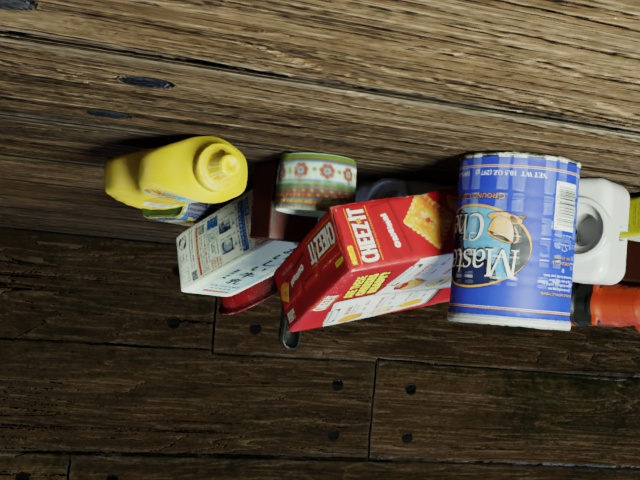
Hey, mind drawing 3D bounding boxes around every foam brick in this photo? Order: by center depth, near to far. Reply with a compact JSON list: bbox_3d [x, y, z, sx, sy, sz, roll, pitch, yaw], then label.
[{"bbox_3d":[-0.035,-0.037,1.062,0.051,0.078,0.053,5,179,-25],"label":"foam brick"}]

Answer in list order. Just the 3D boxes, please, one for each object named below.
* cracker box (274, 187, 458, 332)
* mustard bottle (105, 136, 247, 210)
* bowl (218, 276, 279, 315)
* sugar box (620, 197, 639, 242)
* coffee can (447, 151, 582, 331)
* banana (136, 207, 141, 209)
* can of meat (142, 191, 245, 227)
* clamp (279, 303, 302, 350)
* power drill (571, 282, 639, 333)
[{"bbox_3d":[0.083,0.013,1.015,0.213,0.072,0.164,-9,160,-26],"label":"cracker box"},{"bbox_3d":[-0.119,-0.059,0.952,0.096,0.058,0.192,5,177,-29],"label":"mustard bottle"},{"bbox_3d":[-0.071,0.027,1.336,0.162,0.055,0.162,-30,-167,7],"label":"bowl"},{"bbox_3d":[0.368,-0.023,1.008,0.093,0.048,0.176,5,173,-17],"label":"sugar box"},{"bbox_3d":[0.164,0.003,0.900,0.103,0.140,0.103,5,177,0],"label":"coffee can"},{"bbox_3d":[-0.148,-0.048,1.382,0.197,0.037,0.069,5,177,-1],"label":"banana"},{"bbox_3d":[-0.154,-0.045,1.280,0.083,0.057,0.102,10,173,-41],"label":"can of meat"},{"bbox_3d":[-0.008,0.001,1.219,0.036,0.210,0.165,25,122,-34],"label":"clamp"},{"bbox_3d":[0.362,0.084,1.281,0.187,0.057,0.185,7,176,-39],"label":"power drill"}]
